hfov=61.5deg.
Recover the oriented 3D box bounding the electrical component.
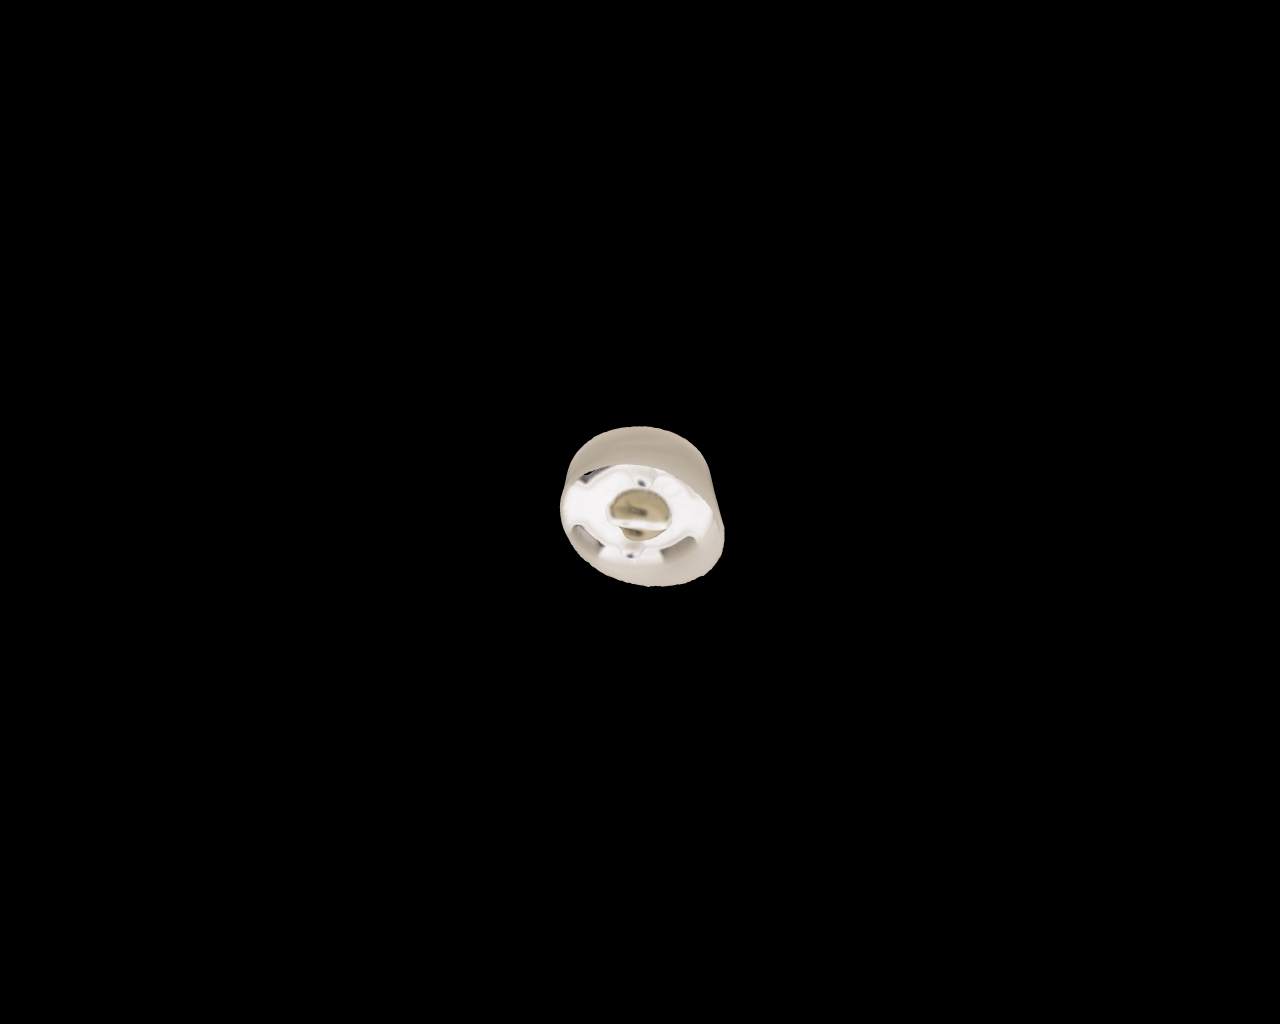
[{"bbox_3d":[0.001,-0.003,0.650,0.099,0.099,0.064,0,43,0],"label":"electrical component"}]
